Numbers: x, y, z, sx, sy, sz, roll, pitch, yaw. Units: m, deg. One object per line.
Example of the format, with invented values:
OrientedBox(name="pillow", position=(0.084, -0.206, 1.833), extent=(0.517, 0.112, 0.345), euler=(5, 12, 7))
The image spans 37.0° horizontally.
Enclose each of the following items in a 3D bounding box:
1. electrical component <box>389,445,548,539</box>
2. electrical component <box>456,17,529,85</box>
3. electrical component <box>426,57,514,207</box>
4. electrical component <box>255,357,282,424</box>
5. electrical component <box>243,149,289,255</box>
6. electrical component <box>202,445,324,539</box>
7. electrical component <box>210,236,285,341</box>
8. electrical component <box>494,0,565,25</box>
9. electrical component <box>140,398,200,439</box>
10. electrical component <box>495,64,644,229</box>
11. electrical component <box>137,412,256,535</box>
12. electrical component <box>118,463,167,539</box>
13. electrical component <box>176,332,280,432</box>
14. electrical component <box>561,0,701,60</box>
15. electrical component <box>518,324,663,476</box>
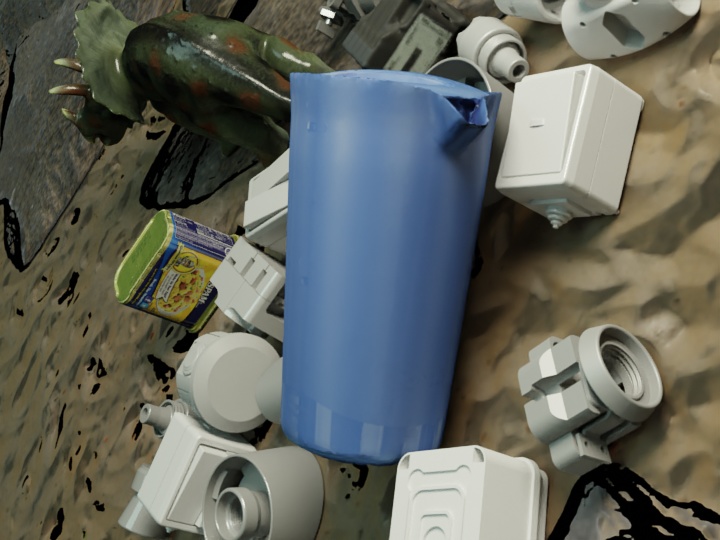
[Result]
OrientedBox(name="electrical component", position=(0.063, 0.165, 0.631), extent=(0.078, 0.057, 0.113), euler=(-17, 58, 48))
OrientedBox(name="electrical component", position=(0.099, -0.154, 0.775), extent=(0.043, 0.043, 0.062), euler=(-56, 37, 15))
OrientedBox(name="electrical component", position=(0.071, -0.093, 0.754), extent=(0.099, 0.064, 0.099), euler=(-12, 71, 41))
OrientedBox(name="electrical component", position=(-0.040, 0.072, 0.830), extent=(0.077, 0.044, 0.079), euler=(-26, 52, 43))
OrientedBox(name="electrical component", position=(-0.059, -0.057, 0.915), extent=(0.096, 0.061, 0.061), euler=(-28, 50, 42))
OrientedBox(name="electrical component", position=(-0.074, 0.183, 0.817), extent=(0.099, 0.064, 0.099), euler=(-10, 77, 47))
OrientedBox(name="electrical component", position=(-0.085, 0.019, 0.909), extent=(0.055, 0.050, 0.089), euler=(-54, 35, 3))
OrientedBox(name="electrical component", position=(0.128, -0.202, 0.756), extent=(0.047, 0.055, 0.055), euler=(35, 100, 51))
OrientedBox(name="electrical component", position=(-0.162, 0.133, 0.944), extent=(0.043, 0.062, 0.043), euler=(-30, 49, 41))
OrientedBox(name="electrical component", position=(0.128, -0.075, 0.677), extent=(0.062, 0.061, 0.096), euler=(0, 71, 53))
OrientedBox(name="electrical component", position=(-0.134, 0.176, 0.882), extent=(0.061, 0.062, 0.096), euler=(26, 93, 55))
OrientedBox(name="electrical component", position=(-0.182, 0.203, 0.946), extent=(0.045, 0.045, 0.055), euler=(12, 81, 55))
OrientedBox(name="electrical component", position=(-0.107, 0.089, 0.881), extent=(0.051, 0.080, 0.080), euler=(7, 77, 59))
OrientedBox(name="electrical component", position=(0.159, -0.177, 0.678), extent=(0.077, 0.079, 0.043), euler=(-17, 45, 48))
OrientedBox(name="electrical component", position=(0.129, 0.066, 0.599), extent=(0.057, 0.058, 0.078), euler=(-41, 42, 37))
